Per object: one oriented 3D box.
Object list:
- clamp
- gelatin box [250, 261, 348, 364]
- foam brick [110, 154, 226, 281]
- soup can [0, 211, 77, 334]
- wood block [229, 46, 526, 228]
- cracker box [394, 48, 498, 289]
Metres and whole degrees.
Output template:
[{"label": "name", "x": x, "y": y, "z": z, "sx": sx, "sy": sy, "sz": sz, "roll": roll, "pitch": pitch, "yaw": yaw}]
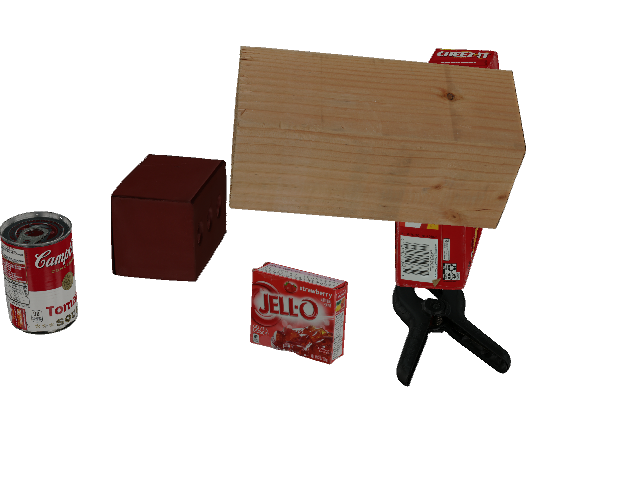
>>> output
[{"label": "clamp", "x": 0.133, "y": 0.085, "z": 1.142, "sx": 0.120, "sy": 0.171, "sz": 0.039, "roll": 4, "pitch": -44, "yaw": -9}, {"label": "gelatin box", "x": -0.021, "y": 0.066, "z": 0.972, "sx": 0.089, "sy": 0.073, "sz": 0.030, "roll": 13, "pitch": 20, "yaw": 26}, {"label": "foam brick", "x": -0.091, "y": -0.015, "z": 0.652, "sx": 0.051, "sy": 0.053, "sz": 0.078, "roll": 6, "pitch": 25, "yaw": 8}, {"label": "soup can", "x": -0.274, "y": 0.032, "z": 1.041, "sx": 0.068, "sy": 0.102, "sz": 0.068, "roll": 2, "pitch": 28, "yaw": -1}, {"label": "wood block", "x": 0.038, "y": -0.077, "z": 0.802, "sx": 0.206, "sy": 0.091, "sz": 0.090, "roll": 4, "pitch": -40, "yaw": -5}, {"label": "cracker box", "x": 0.124, "y": -0.074, "z": 1.008, "sx": 0.072, "sy": 0.164, "sz": 0.213, "roll": 5, "pitch": 27, "yaw": 15}]
